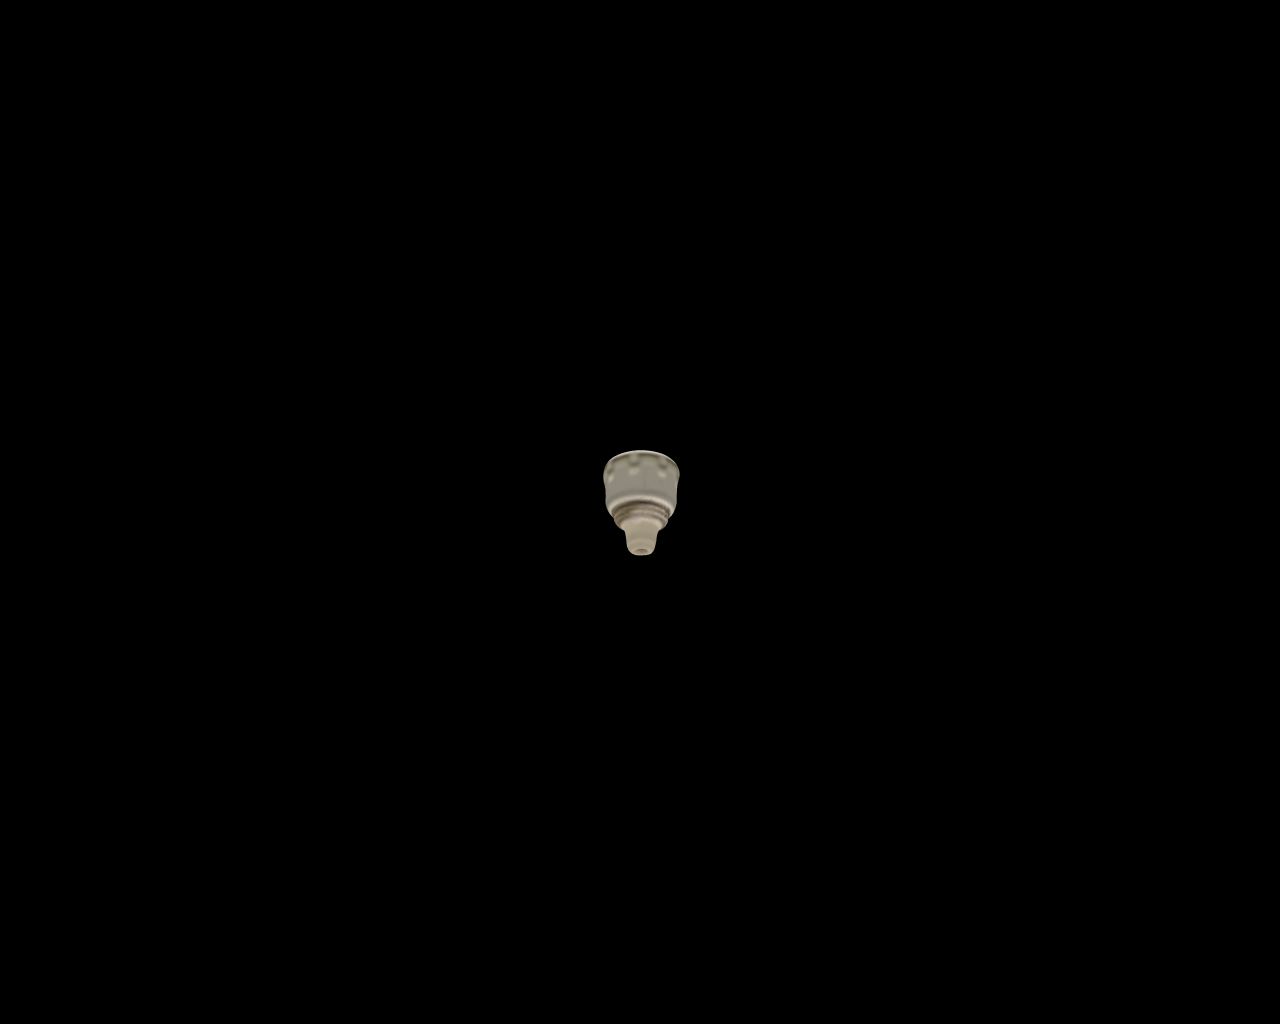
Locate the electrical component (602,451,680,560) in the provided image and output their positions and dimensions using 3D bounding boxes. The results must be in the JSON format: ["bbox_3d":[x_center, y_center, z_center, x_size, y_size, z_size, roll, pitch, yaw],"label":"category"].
[{"bbox_3d":[0.001,-0.003,0.650,0.048,0.062,0.048,0,-27,0],"label":"electrical component"}]
